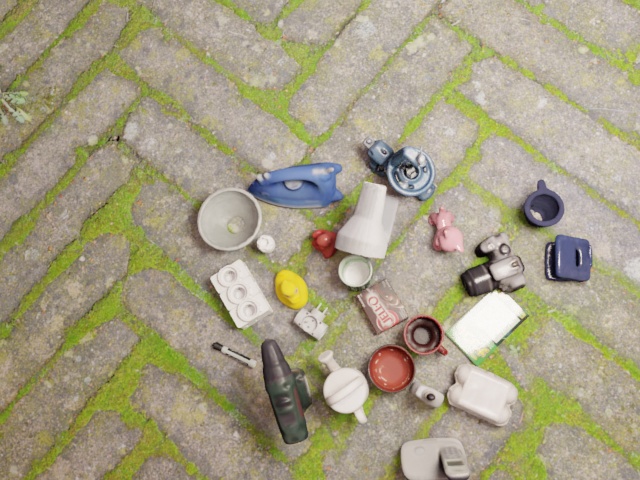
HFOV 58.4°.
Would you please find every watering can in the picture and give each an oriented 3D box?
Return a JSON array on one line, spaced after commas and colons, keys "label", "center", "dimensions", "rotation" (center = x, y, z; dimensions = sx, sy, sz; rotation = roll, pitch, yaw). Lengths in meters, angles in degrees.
[{"label": "watering can", "center": [0.052, 0.335, 1.297], "dimensions": [0.172, 0.194, 0.101], "rotation": [36, 84, 13]}]

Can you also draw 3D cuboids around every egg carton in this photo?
[{"label": "egg carton", "center": [0.375, 0.356, 1.322], "dimensions": [0.150, 0.069, 0.107], "rotation": [21, 81, 10]}]

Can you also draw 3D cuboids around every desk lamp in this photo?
[{"label": "desk lamp", "center": [0.115, -0.043, 1.365], "dimensions": [0.117, 0.213, 0.203], "rotation": [13, 79, 9]}]

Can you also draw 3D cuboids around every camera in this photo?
[{"label": "camera", "center": [0.405, 0.068, 1.367], "dimensions": [0.137, 0.101, 0.143], "rotation": [-22, 76, 1]}]

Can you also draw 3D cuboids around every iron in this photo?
[{"label": "iron", "center": [-0.073, -0.150, 1.447], "dimensions": [0.258, 0.141, 0.118], "rotation": [-4, 77, 5]}]

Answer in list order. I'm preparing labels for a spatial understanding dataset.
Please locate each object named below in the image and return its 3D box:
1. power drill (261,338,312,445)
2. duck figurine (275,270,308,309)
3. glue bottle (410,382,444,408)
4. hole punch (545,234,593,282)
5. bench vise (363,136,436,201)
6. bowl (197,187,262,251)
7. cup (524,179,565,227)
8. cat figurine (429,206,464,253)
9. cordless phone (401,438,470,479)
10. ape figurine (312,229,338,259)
[{"label": "power drill", "center": [-0.076, 0.341, 1.303], "dimensions": [0.075, 0.208, 0.229], "rotation": [-18, 76, 2]}, {"label": "duck figurine", "center": [-0.076, 0.119, 1.415], "dimensions": [0.077, 0.086, 0.104], "rotation": [-31, 76, -1]}, {"label": "glue bottle", "center": [0.243, 0.349, 1.285], "dimensions": [0.078, 0.173, 0.037], "rotation": [25, 81, 11]}, {"label": "hole punch", "center": [0.595, 0.043, 1.357], "dimensions": [0.101, 0.091, 0.109], "rotation": [3, 78, 7]}, {"label": "bench vise", "center": [0.186, -0.183, 1.386], "dimensions": [0.207, 0.220, 0.121], "rotation": [20, 80, 10]}, {"label": "bowl", "center": [-0.224, -0.047, 1.474], "dimensions": [0.167, 0.075, 0.167], "rotation": [-1, 77, 6]}, {"label": "cup", "center": [0.532, -0.080, 1.390], "dimensions": [0.091, 0.095, 0.118], "rotation": [-3, 77, 6]}, {"label": "cat figurine", "center": [0.308, -0.021, 1.389], "dimensions": [0.067, 0.118, 0.128], "rotation": [-11, 76, 4]}, {"label": "cordless phone", "center": [0.252, 0.490, 1.246], "dimensions": [0.147, 0.185, 0.094], "rotation": [-8, 76, 5]}, {"label": "ape figurine", "center": [0.013, 0.005, 1.428], "dimensions": [0.076, 0.092, 0.078], "rotation": [-12, 76, 4]}]
